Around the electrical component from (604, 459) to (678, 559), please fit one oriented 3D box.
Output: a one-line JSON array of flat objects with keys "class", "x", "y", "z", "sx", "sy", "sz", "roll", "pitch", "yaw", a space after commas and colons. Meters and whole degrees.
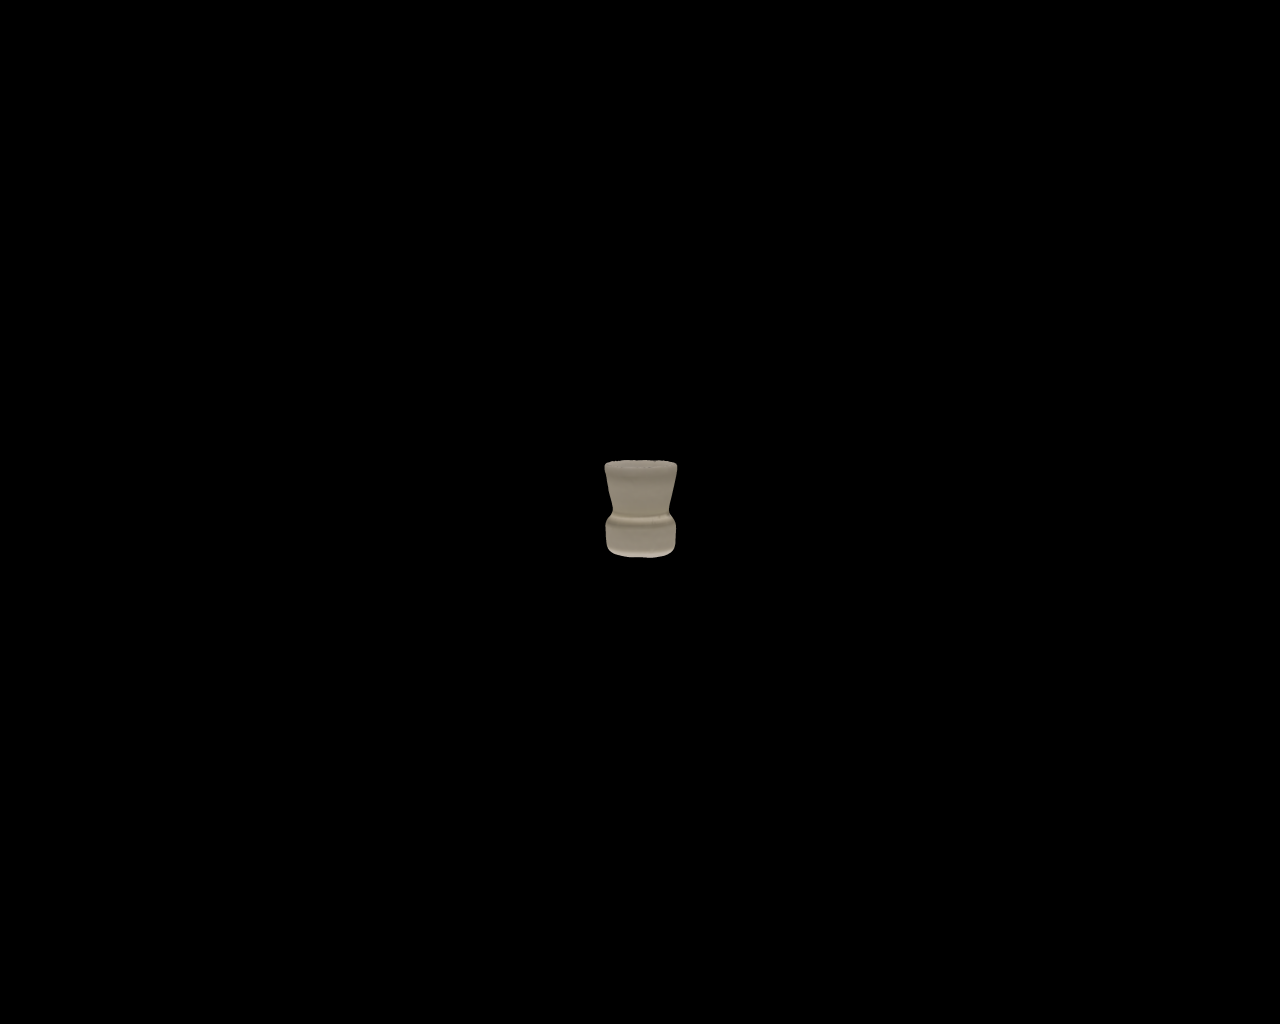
[{"class": "electrical component", "x": 0.001, "y": -0.003, "z": 0.650, "sx": 0.045, "sy": 0.055, "sz": 0.045, "roll": 0, "pitch": 9, "yaw": 0}]
